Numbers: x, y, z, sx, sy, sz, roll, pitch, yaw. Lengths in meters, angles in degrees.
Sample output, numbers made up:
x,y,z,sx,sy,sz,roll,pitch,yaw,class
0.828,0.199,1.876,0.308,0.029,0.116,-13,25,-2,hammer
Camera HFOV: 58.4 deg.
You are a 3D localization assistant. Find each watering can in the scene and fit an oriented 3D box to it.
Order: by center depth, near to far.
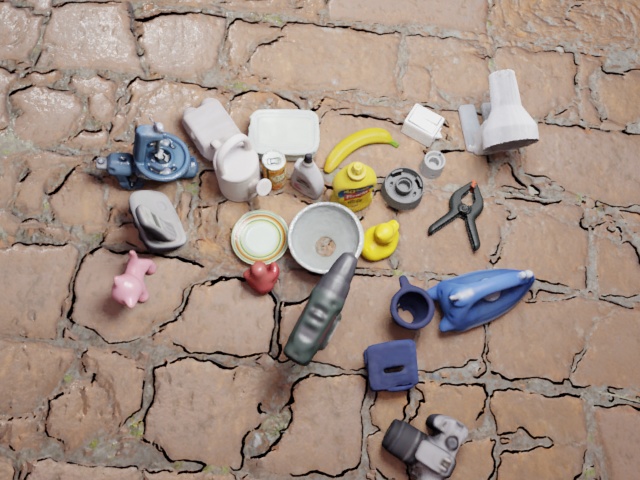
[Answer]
x,y,z,sx,sy,sz,roll,pitch,yaw,class
-0.176,-0.162,1.251,0.172,0.194,0.101,22,72,5,watering can

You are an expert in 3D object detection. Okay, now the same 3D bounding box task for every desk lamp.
x,y,z,sx,sy,sz,roll,pitch,yaw,class
0.401,-0.272,1.303,0.118,0.213,0.203,-7,71,-5,desk lamp

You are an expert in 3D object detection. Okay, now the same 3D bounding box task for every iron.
x,y,z,sx,sy,sz,roll,pitch,yaw,class
0.363,0.103,1.211,0.258,0.141,0.118,-19,73,-8,iron

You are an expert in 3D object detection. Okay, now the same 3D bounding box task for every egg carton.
x,y,z,sx,sy,sz,roll,pitch,yaw,class
-0.255,-0.260,1.347,0.107,0.069,0.150,-33,76,-13,egg carton

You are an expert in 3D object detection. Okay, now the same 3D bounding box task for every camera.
x,y,z,sx,sy,sz,roll,pitch,yaw,class
0.202,0.398,1.125,0.136,0.101,0.143,30,73,8,camera

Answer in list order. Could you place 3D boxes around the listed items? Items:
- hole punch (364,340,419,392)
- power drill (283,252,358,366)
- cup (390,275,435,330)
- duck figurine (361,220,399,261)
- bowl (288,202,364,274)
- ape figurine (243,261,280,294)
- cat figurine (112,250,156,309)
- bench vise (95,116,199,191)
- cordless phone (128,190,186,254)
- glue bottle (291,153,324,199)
x,y,z,sx,sy,sz,roll,pitch,yaw,class
0.149,0.260,1.175,0.108,0.091,0.101,-8,71,-5,hole punch
0.003,0.147,1.145,0.075,0.208,0.230,27,72,7,power drill
0.184,0.140,1.215,0.092,0.095,0.117,-14,72,-7,cup
0.135,-0.005,1.267,0.105,0.086,0.077,-39,77,-14,duck figurine
0.012,0.005,1.265,0.167,0.075,0.167,1,71,-2,bowl
-0.126,0.072,1.226,0.078,0.092,0.076,2,71,-2,ape figurine
-0.396,0.084,1.197,0.067,0.118,0.128,5,71,0,cat figurine
-0.379,-0.175,1.233,0.207,0.220,0.121,-24,73,-10,bench vise
-0.358,-0.057,1.211,0.094,0.185,0.147,-27,74,-11,cordless phone
-0.028,-0.149,1.264,0.078,0.173,0.037,28,72,7,glue bottle
